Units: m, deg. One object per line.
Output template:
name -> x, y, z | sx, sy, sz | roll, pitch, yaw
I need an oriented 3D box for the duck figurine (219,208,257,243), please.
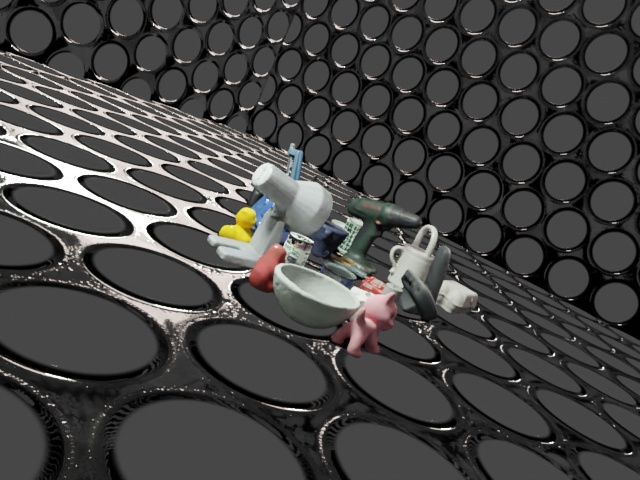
duck figurine -> -0.179, -0.033, 1.303 | 0.077, 0.086, 0.105 | 28, 12, 16

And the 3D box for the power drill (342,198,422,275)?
power drill -> 0.156, -0.014, 1.610 | 0.228, 0.208, 0.076 | 32, 13, 32

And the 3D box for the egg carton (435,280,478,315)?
egg carton -> 0.383, 0.164, 1.631 | 0.107, 0.069, 0.151 | 32, 13, 31

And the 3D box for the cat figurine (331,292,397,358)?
cat figurine -> 0.091, 0.139, 1.015 | 0.067, 0.118, 0.128 | 31, 13, 29

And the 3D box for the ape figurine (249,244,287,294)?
ape figurine -> -0.091, 0.052, 1.090 | 0.076, 0.092, 0.077 | 15, 15, -41

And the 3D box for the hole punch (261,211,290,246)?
hole punch -> -0.093, -0.011, 1.371 | 0.100, 0.091, 0.109 | 31, 13, 27

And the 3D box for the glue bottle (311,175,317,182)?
glue bottle -> -0.046, -0.118, 1.742 | 0.078, 0.173, 0.037 | 14, 15, -42

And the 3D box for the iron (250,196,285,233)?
iron -> -0.127, -0.091, 1.532 | 0.119, 0.141, 0.257 | 21, 12, -20

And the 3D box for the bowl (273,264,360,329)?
bowl -> -0.017, 0.111, 1.024 | 0.167, 0.075, 0.167 | 24, 11, -5

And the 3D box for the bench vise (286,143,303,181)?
bench vise -> -0.083, -0.195, 1.893 | 0.207, 0.220, 0.122 | 27, 12, 10

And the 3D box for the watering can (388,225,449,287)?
watering can -> 0.283, 0.050, 1.624 | 0.173, 0.194, 0.100 | 15, 15, -40

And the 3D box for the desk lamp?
desk lamp -> -0.097, -0.046, 1.209 | 0.204, 0.213, 0.117 | 15, 15, -39

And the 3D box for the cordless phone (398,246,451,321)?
cordless phone -> 0.268, 0.092, 1.422 | 0.094, 0.185, 0.147 | 21, 12, -18

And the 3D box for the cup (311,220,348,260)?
cup -> 0.014, 0.005, 1.511 | 0.091, 0.095, 0.118 | 25, 11, 3

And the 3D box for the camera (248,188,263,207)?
camera -> -0.144, -0.127, 1.761 | 0.143, 0.101, 0.137 | 24, 11, -2
